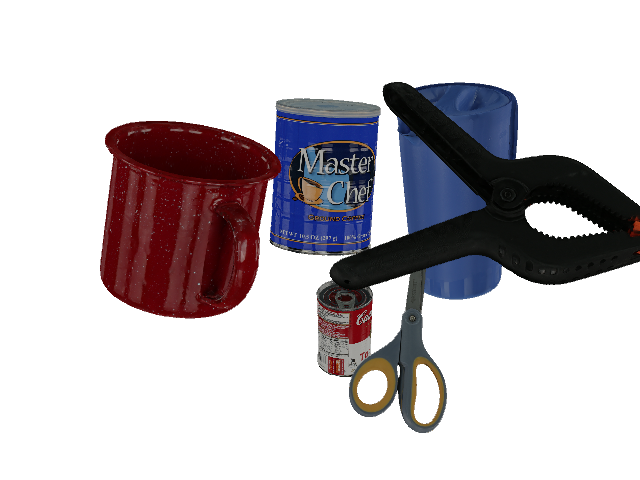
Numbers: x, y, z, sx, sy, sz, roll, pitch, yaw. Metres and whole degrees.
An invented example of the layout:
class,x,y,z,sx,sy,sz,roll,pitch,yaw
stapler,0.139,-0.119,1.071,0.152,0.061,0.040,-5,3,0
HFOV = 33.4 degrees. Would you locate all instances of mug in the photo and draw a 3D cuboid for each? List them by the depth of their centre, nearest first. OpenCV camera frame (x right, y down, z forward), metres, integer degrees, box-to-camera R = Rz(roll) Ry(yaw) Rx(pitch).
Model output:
class,x,y,z,sx,sy,sz,roll,pitch,yaw
mug,-0.067,-0.006,0.564,0.093,0.081,0.117,-6,28,-37

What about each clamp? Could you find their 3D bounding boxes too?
class,x,y,z,sx,sy,sz,roll,pitch,yaw
clamp,0.115,-0.014,0.710,0.210,0.164,0.036,19,-26,11

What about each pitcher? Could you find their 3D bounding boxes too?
class,x,y,z,sx,sy,sz,roll,pitch,yaw
pitcher,0.167,-0.061,1.267,0.149,0.243,0.145,-3,24,3

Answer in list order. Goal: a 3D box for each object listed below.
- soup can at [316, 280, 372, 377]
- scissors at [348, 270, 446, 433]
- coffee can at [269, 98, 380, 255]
class,x,y,z,sx,sy,sz,roll,pitch,yaw
soup can,0.029,0.108,1.308,0.068,0.102,0.068,0,29,0
scissors,0.066,0.083,0.985,0.096,0.202,0.016,-6,-30,-3
coffee can,0.004,-0.065,1.056,0.103,0.140,0.103,3,13,-1
